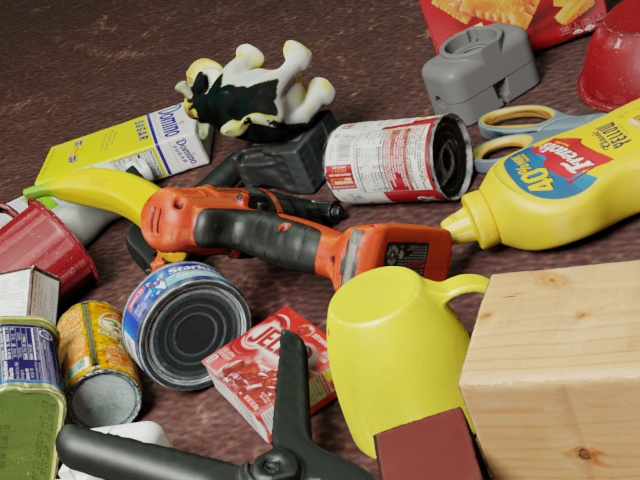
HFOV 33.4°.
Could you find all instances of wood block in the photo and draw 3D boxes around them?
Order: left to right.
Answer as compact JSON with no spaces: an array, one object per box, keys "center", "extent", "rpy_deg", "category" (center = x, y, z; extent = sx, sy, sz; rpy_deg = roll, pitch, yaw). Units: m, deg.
[{"center":[0.185,0.067,0.518],"extent":[0.206,0.091,0.090],"rpy_deg":[-7,33,27],"category":"wood block"}]

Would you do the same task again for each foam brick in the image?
[{"center":[0.061,0.133,0.538],"extent":[0.051,0.053,0.078],"rpy_deg":[-20,28,7],"category":"foam brick"}]

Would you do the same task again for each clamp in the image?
[{"center":[-0.118,-0.025,0.941],"extent":[0.120,0.039,0.171],"rpy_deg":[-17,39,5],"category":"clamp"},{"center":[-0.022,0.127,0.580],"extent":[0.164,0.036,0.210],"rpy_deg":[-28,44,-34],"category":"clamp"}]

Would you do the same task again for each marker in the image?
[{"center":[-0.028,-0.026,0.902],"extent":[0.121,0.020,0.020],"rpy_deg":[4,39,40],"category":"marker"}]

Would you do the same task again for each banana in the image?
[{"center":[-0.164,-0.026,0.900],"extent":[0.198,0.037,0.069],"rpy_deg":[18,52,37],"category":"banana"}]

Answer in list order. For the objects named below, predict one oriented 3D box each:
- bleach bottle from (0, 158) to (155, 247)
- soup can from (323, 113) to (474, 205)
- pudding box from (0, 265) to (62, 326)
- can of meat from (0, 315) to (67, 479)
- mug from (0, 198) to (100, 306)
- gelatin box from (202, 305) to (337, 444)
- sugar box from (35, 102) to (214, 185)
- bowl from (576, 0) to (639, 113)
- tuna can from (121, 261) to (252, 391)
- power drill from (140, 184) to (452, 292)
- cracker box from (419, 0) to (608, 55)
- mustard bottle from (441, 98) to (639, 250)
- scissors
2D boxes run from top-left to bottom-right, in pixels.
[{"center":[-0.265,-0.005,0.996],"extent":[0.250,0.068,0.103],"rpy_deg":[-31,37,-21],"category":"bleach bottle"},{"center":[0.061,-0.063,0.849],"extent":[0.102,0.068,0.068],"rpy_deg":[-1,36,35],"category":"soup can"},{"center":[-0.247,0.082,0.810],"extent":[0.090,0.039,0.113],"rpy_deg":[-10,67,21],"category":"pudding box"},{"center":[-0.201,0.115,0.710],"extent":[0.057,0.102,0.084],"rpy_deg":[3,25,-21],"category":"can of meat"},{"center":[-0.257,0.017,0.909],"extent":[0.117,0.093,0.081],"rpy_deg":[43,69,13],"category":"mug"},{"center":[-0.027,0.085,0.704],"extent":[0.073,0.030,0.089],"rpy_deg":[-32,30,-16],"category":"gelatin box"},{"center":[-0.199,-0.089,1.103],"extent":[0.176,0.048,0.093],"rpy_deg":[-20,29,9],"category":"sugar box"},{"center":[0.284,-0.166,0.873],"extent":[0.162,0.055,0.162],"rpy_deg":[-18,30,10],"category":"bowl"},{"center":[-0.091,0.060,0.735],"extent":[0.086,0.086,0.034],"rpy_deg":[-32,31,-15],"category":"tuna can"},{"center":[-0.005,0.001,0.755],"extent":[0.188,0.057,0.184],"rpy_deg":[13,9,35],"category":"power drill"},{"center":[0.159,-0.272,0.974],"extent":[0.164,0.213,0.072],"rpy_deg":[-17,29,11],"category":"cracker box"},{"center":[0.175,-0.040,0.738],"extent":[0.191,0.058,0.096],"rpy_deg":[-22,33,3],"category":"mustard bottle"},{"center":[0.200,-0.079,0.828],"extent":[0.202,0.016,0.096],"rpy_deg":[9,44,45],"category":"scissors"}]
